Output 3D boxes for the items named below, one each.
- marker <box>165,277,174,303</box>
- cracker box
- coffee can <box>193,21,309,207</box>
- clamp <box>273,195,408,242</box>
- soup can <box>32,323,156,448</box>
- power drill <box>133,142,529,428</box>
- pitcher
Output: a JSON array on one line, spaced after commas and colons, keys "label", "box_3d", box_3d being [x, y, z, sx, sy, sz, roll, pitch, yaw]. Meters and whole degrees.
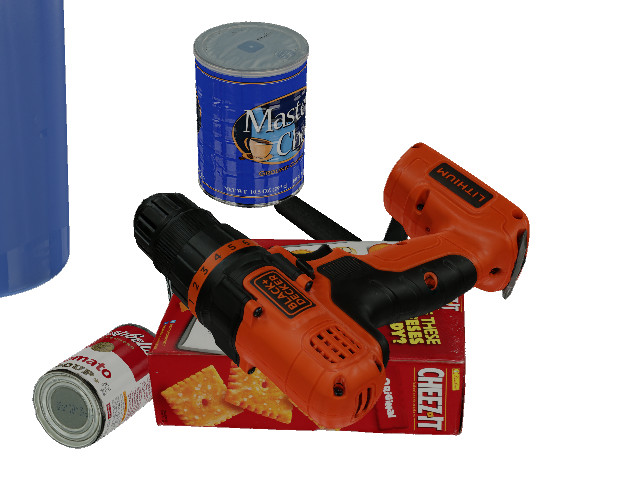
[{"label": "marker", "box_3d": [-0.162, 0.054, 1.187, 0.020, 0.121, 0.020, -4, 23, 2]}, {"label": "cracker box", "box_3d": [-0.003, 0.067, 0.785, 0.214, 0.072, 0.164, 1, 29, 6]}, {"label": "coffee can", "box_3d": [-0.064, -0.116, 0.984, 0.103, 0.140, 0.103, 2, 35, -1]}, {"label": "clamp", "box_3d": [0.046, 0.016, 1.068, 0.164, 0.210, 0.036, -3, -36, -15]}, {"label": "soup can", "box_3d": [-0.176, 0.117, 0.864, 0.069, 0.068, 0.102, 0, 16, 24]}, {"label": "power drill", "box_3d": [0.011, 0.007, 0.605, 0.187, 0.057, 0.185, -27, 52, -33]}, {"label": "pitcher", "box_3d": [-0.231, -0.085, 0.677, 0.149, 0.243, 0.145, -4, 26, -10]}]
